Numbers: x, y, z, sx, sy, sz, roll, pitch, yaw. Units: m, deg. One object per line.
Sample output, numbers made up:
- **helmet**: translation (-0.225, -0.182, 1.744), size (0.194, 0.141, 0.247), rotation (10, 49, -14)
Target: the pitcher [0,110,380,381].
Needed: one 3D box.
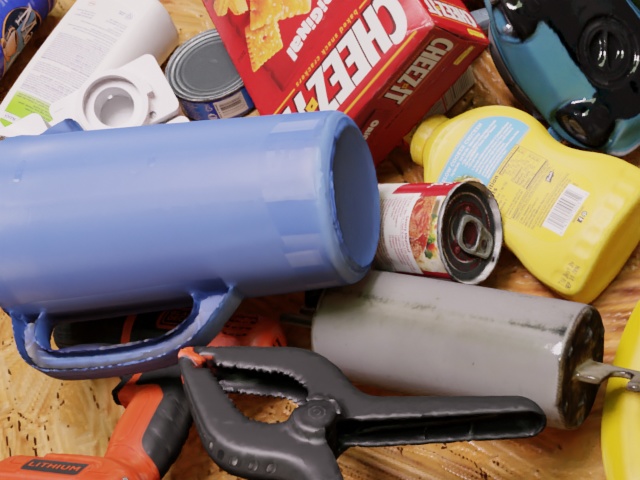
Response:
- **pitcher**: translation (-0.090, -0.006, 0.686), size (0.243, 0.149, 0.144), rotation (-5, 18, 21)

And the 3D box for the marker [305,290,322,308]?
- **marker**: translation (-0.005, 0.001, 0.787), size (0.020, 0.020, 0.121), rotation (-12, 52, 9)

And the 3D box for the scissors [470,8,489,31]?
- **scissors**: translation (0.128, -0.163, 0.837), size (0.201, 0.016, 0.096), rotation (-9, 40, -3)

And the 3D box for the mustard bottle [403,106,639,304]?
- **mustard bottle**: translation (0.131, -0.040, 0.746), size (0.192, 0.058, 0.096), rotation (34, 94, 35)

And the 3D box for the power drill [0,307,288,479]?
- **power drill**: translation (-0.134, 0.108, 0.695), size (0.185, 0.057, 0.187), rotation (0, 36, 26)

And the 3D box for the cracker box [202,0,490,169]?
- **cracker box**: translation (0.006, -0.169, 0.801), size (0.164, 0.071, 0.214), rotation (-48, 54, 32)

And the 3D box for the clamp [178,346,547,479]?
- **clamp**: translation (0.010, 0.105, 0.598), size (0.210, 0.036, 0.164), rotation (28, 47, 35)

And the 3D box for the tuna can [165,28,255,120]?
- **tuna can**: translation (-0.086, -0.140, 0.908), size (0.086, 0.033, 0.086), rotation (-9, 53, 12)

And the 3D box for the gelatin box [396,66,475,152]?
- **gelatin box**: translation (0.067, -0.119, 0.845), size (0.073, 0.030, 0.089), rotation (32, 69, 34)

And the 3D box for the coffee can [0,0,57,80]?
- **coffee can**: translation (-0.322, -0.199, 0.985), size (0.103, 0.102, 0.140), rotation (12, 60, 25)

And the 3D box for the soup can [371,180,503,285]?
- **soup can**: translation (0.062, -0.005, 0.720), size (0.102, 0.068, 0.068), rotation (1, 52, 45)

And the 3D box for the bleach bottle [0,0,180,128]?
- **bleach bottle**: translation (-0.231, -0.111, 0.917), size (0.103, 0.068, 0.250), rotation (23, 67, 31)

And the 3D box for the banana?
- **banana**: translation (0.203, 0.079, 0.638), size (0.197, 0.037, 0.070), rotation (-63, 16, -19)

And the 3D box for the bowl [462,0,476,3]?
- **bowl**: translation (0.102, -0.232, 0.881), size (0.162, 0.055, 0.162), rotation (-8, 28, 4)
